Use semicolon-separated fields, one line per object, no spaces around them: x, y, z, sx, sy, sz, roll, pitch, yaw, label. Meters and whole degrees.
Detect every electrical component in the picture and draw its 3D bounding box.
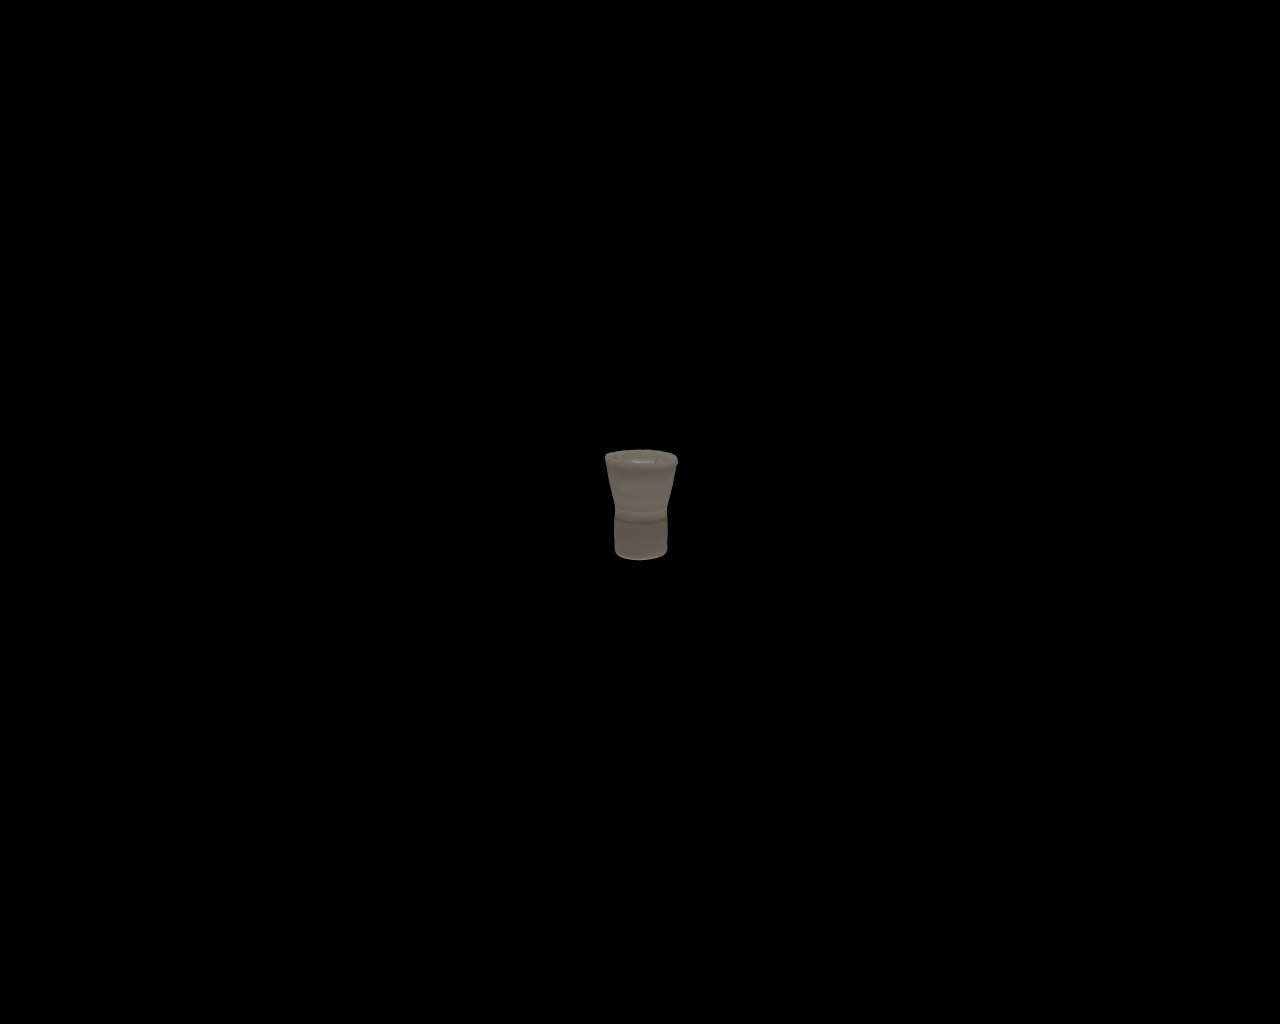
0.001;-0.003;0.650;0.044;0.065;0.044;0;14;0;electrical component
